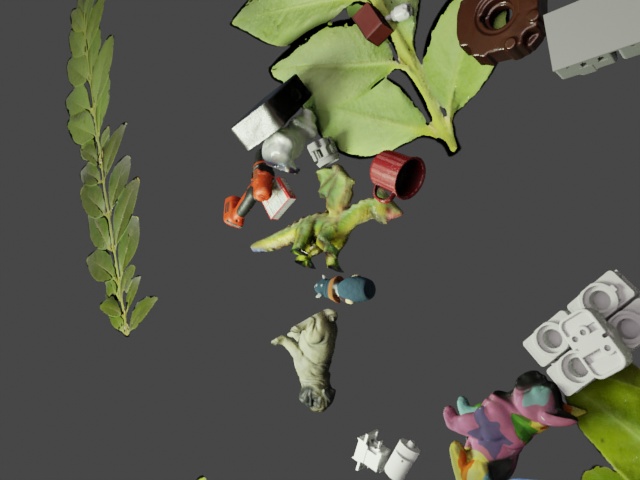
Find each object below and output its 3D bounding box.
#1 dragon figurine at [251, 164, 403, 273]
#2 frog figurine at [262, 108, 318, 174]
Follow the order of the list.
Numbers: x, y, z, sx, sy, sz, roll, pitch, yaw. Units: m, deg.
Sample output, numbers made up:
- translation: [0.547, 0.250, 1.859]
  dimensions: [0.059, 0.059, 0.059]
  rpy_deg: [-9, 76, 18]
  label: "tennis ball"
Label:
- translation: [0.004, -0.061, 1.210]
  dimensions: [0.411, 0.120, 0.245]
  rpy_deg: [8, 73, 39]
  label: "dragon figurine"
- translation: [-0.073, -0.249, 1.258]
  dimensions: [0.123, 0.138, 0.158]
  rpy_deg: [17, 98, 17]
  label: "frog figurine"
